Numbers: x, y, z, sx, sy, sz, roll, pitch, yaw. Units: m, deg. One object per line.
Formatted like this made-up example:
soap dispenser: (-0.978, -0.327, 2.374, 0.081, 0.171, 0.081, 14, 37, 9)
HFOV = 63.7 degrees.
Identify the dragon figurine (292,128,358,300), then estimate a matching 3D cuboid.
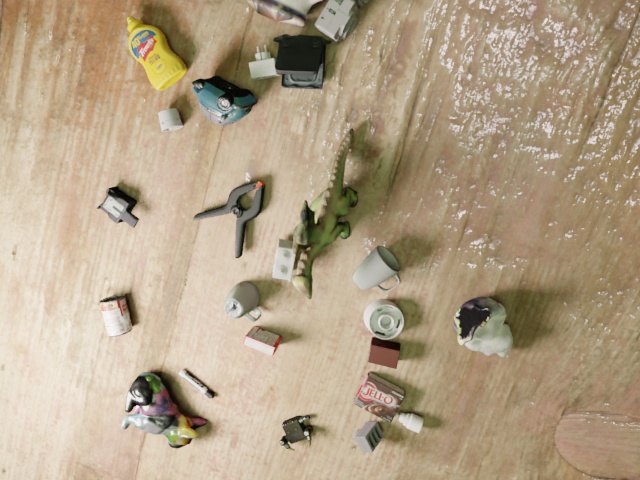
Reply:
dragon figurine: (0.004, -0.061, 1.217, 0.122, 0.245, 0.406, 13, 104, 12)

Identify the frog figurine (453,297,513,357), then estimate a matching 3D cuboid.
frog figurine: (0.415, 0.216, 1.276, 0.158, 0.124, 0.137, 24, 97, -32)

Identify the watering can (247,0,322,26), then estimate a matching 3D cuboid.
watering can: (-0.106, -0.641, 1.210, 0.349, 0.104, 0.222, 28, 104, 15)
